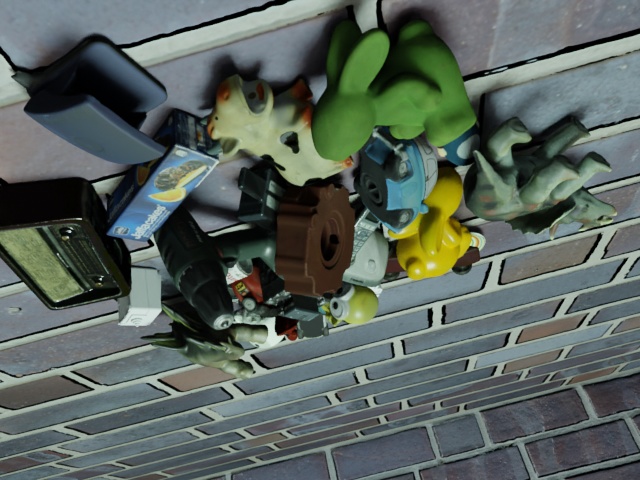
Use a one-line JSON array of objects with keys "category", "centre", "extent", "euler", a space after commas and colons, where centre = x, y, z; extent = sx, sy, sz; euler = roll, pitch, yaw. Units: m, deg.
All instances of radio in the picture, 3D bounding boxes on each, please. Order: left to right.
[{"category": "radio", "centre": [-0.358, 0.013, 0.761], "extent": [0.131, 0.073, 0.229], "euler": [-9, 149, -7]}]

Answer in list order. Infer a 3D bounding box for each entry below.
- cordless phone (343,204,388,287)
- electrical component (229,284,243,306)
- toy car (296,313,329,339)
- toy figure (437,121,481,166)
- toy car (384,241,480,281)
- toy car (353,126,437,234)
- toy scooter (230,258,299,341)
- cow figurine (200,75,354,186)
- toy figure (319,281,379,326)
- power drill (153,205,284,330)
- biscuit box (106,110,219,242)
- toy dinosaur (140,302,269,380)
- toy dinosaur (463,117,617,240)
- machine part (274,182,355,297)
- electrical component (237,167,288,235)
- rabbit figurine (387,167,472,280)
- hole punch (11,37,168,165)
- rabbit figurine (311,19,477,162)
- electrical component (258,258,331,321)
[{"category": "cordless phone", "centre": [0.087, -0.014, 0.904], "extent": [0.146, 0.089, 0.184], "euler": [18, 119, -41]}, {"category": "electrical component", "centre": [-0.182, 0.096, 0.996], "extent": [0.078, 0.045, 0.102], "euler": [-32, 145, 26]}, {"category": "toy car", "centre": [-0.021, 0.163, 1.162], "extent": [0.074, 0.056, 0.201], "euler": [-7, 148, 0]}, {"category": "toy figure", "centre": [0.181, -0.155, 0.721], "extent": [0.058, 0.064, 0.154], "euler": [19, 168, 33]}, {"category": "toy car", "centre": [0.192, 0.029, 1.000], "extent": [0.202, 0.053, 0.089], "euler": [-8, 137, 17]}, {"category": "toy car", "centre": [0.113, -0.097, 0.759], "extent": [0.103, 0.109, 0.161], "euler": [-28, 141, -19]}, {"category": "toy scooter", "centre": [-0.086, 0.111, 0.971], "extent": [0.075, 0.135, 0.183], "euler": [-30, 144, 28]}, {"category": "cow figurine", "centre": [-0.055, -0.129, 0.647], "extent": [0.127, 0.085, 0.194], "euler": [-31, 147, 16]}, {"category": "toy figure", "centre": [0.037, 0.105, 0.997], "extent": [0.089, 0.082, 0.180], "euler": [-7, -176, -24]}, {"category": "power drill", "centre": [-0.122, 0.032, 0.766], "extent": [0.207, 0.232, 0.086], "euler": [-11, 133, -42]}, {"category": "biscuit box", "centre": [-0.208, -0.074, 0.691], "extent": [0.059, 0.063, 0.202], "euler": [16, 138, -38]}, {"category": "toy dinosaur", "centre": [-0.201, 0.177, 0.954], "extent": [0.198, 0.105, 0.472], "euler": [21, 163, -28]}, {"category": "toy dinosaur", "centre": [0.286, -0.077, 0.778], "extent": [0.405, 0.131, 0.192], "euler": [-3, 143, -35]}, {"category": "machine part", "centre": [-0.002, -0.002, 0.776], "extent": [0.056, 0.179, 0.179], "euler": [7, 157, 25]}, {"category": "electrical component", "centre": [-0.083, -0.059, 0.743], "extent": [0.048, 0.075, 0.119], "euler": [-6, 162, 35]}, {"category": "rabbit figurine", "centre": [0.172, -0.032, 0.857], "extent": [0.162, 0.122, 0.173], "euler": [-31, 142, -46]}, {"category": "hole punch", "centre": [-0.235, -0.129, 0.569], "extent": [0.116, 0.092, 0.142], "euler": [-23, 152, 22]}, {"category": "rabbit figurine", "centre": [0.065, -0.154, 0.582], "extent": [0.170, 0.121, 0.158], "euler": [-30, 126, -14]}, {"category": "electrical component", "centre": [-0.044, 0.072, 0.926], "extent": [0.115, 0.134, 0.058], "euler": [15, 139, -42]}]
